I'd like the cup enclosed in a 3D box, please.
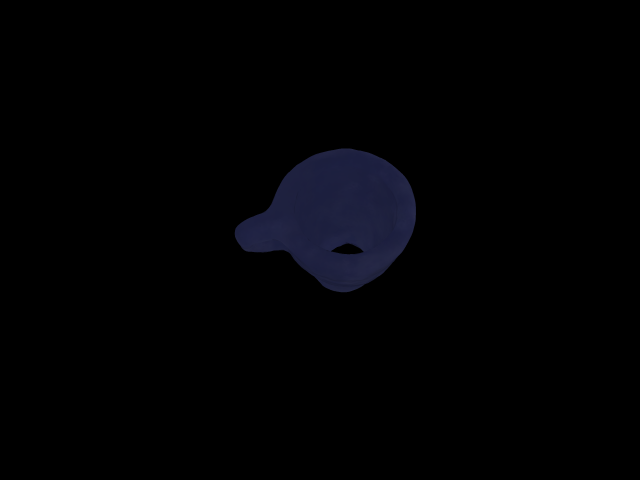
[{"bbox_3d":[0.004,0.001,0.400,0.118,0.095,0.091,-14,64,-7],"label":"cup"}]
